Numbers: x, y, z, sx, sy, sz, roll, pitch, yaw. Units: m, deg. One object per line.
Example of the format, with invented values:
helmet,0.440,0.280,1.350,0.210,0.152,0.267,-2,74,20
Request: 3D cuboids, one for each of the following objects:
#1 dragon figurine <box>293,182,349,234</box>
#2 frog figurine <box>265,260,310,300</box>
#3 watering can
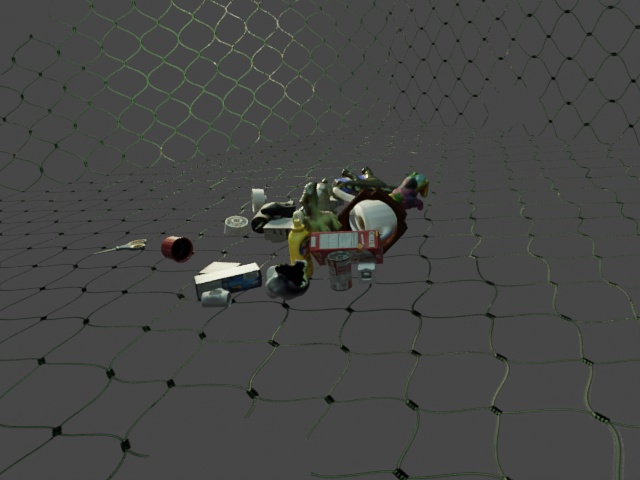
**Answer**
dragon figurine,0.006,-0.093,1.852,0.122,0.239,0.417,-3,22,24
frog figurine,-0.108,0.127,1.530,0.139,0.123,0.157,-36,-1,-39
watering can,0.189,-0.109,1.948,0.225,0.101,0.355,-9,43,-14
